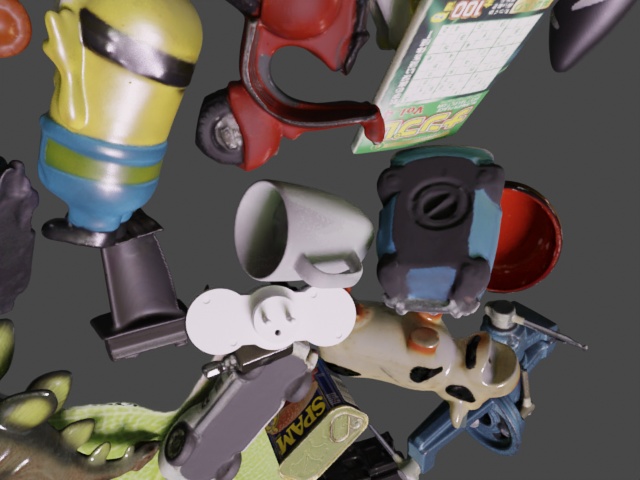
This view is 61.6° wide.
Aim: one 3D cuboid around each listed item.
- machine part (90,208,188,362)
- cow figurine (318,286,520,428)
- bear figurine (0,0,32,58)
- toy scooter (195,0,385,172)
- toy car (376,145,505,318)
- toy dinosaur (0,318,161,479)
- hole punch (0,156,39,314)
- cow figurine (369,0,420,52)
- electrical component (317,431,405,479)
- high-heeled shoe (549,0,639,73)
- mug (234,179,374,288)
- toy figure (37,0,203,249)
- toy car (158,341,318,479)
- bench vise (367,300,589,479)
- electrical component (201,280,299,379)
[{"bbox_3d":[-0.151,0.042,0.444,0.084,0.039,0.138,-6,122,-16],"label":"machine part"},{"bbox_3d":[0.093,0.114,0.526,0.195,0.085,0.127,8,135,17],"label":"cow figurine"},{"bbox_3d":[-0.257,-0.114,0.248,0.120,0.132,0.195,-43,122,17],"label":"bear figurine"},{"bbox_3d":[-0.007,-0.128,0.373,0.135,0.075,0.183,12,115,-8],"label":"toy scooter"},{"bbox_3d":[0.108,0.001,0.478,0.109,0.161,0.102,-1,153,19],"label":"toy car"},{"bbox_3d":[-0.324,0.145,0.388,0.471,0.105,0.198,17,103,-41],"label":"toy dinosaur"},{"bbox_3d":[-0.252,-0.003,0.337,0.116,0.092,0.142,-28,152,-47],"label":"hole punch"},{"bbox_3d":[0.107,-0.209,0.383,0.167,0.068,0.098,-24,112,7],"label":"cow figurine"},{"bbox_3d":[0.039,0.319,0.687,0.134,0.058,0.114,-13,121,-19],"label":"electrical component"},{"bbox_3d":[0.191,-0.261,0.402,0.145,0.086,0.248,5,112,-23],"label":"high-heeled shoe"},{"bbox_3d":[-0.001,-0.001,0.451,0.107,0.110,0.080,0,120,-40],"label":"mug"},{"bbox_3d":[-0.133,-0.082,0.352,0.089,0.082,0.180,4,114,-27],"label":"toy figure"},{"bbox_3d":[-0.084,0.169,0.541,0.073,0.056,0.201,35,98,-30],"label":"toy car"},{"bbox_3d":[0.181,0.185,0.627,0.241,0.129,0.223,-32,141,-23],"label":"bench vise"},{"bbox_3d":[-0.064,0.074,0.488,0.102,0.078,0.045,-13,151,-11],"label":"electrical component"}]
